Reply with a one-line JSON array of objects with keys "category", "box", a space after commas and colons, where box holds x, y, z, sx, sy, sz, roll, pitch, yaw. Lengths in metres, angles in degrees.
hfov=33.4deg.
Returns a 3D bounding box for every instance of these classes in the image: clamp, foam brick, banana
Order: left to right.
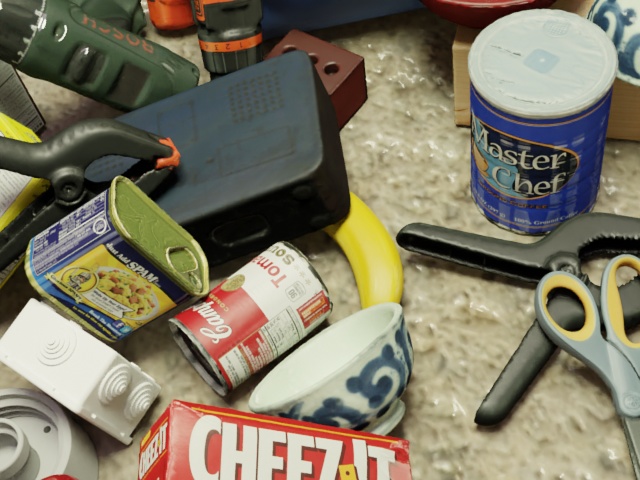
[{"category": "clamp", "box": [-0.185, -0.033, 0.757, 0.171, 0.120, 0.039, -7, 38, -16]}, {"category": "foam brick", "box": [-0.005, -0.137, 0.915, 0.078, 0.051, 0.053, 26, 62, 25]}, {"category": "banana", "box": [0.013, -0.004, 0.824, 0.069, 0.037, 0.198, -26, 54, -9]}, {"category": "clamp", "box": [0.168, 0.025, 0.776, 0.210, 0.036, 0.165, -23, 62, -10]}]

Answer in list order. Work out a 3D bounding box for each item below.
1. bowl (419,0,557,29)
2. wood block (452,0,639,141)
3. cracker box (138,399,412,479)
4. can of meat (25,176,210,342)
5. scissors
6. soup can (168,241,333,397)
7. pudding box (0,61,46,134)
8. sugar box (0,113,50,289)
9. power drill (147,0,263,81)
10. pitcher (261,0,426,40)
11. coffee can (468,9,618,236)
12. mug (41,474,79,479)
[{"category": "bowl", "box": [0.133, -0.216, 0.836, 0.162, 0.055, 0.162, -4, 52, 6]}, {"category": "wood block", "box": [0.217, -0.145, 0.863, 0.206, 0.091, 0.090, 7, 54, 14]}, {"category": "cracker box", "box": [-0.022, 0.210, 0.609, 0.164, 0.072, 0.213, 14, 51, -21]}, {"category": "can of meat", "box": [-0.141, 0.018, 0.744, 0.084, 0.102, 0.057, -31, 40, 18]}, {"category": "scissors", "box": [0.187, 0.100, 0.710, 0.096, 0.016, 0.201, 9, 65, 2]}, {"category": "soup can", "box": [-0.049, 0.056, 0.771, 0.102, 0.068, 0.069, -36, 57, -18]}, {"category": "pudding box", "box": [-0.294, -0.113, 0.906, 0.039, 0.113, 0.090, 24, 60, 29]}, {"category": "sugar box", "box": [-0.269, -0.002, 0.818, 0.176, 0.048, 0.093, -51, 53, 8]}, {"category": "power drill", "box": [-0.100, -0.202, 0.922, 0.057, 0.184, 0.188, -14, 27, -21]}, {"category": "pitcher", "box": [0.045, -0.256, 0.945, 0.243, 0.145, 0.149, -9, 61, -1]}, {"category": "coffee can", "box": [0.163, -0.085, 0.796, 0.103, 0.140, 0.103, -4, 53, 6]}, {"category": "mug", "box": [-0.158, 0.199, 0.660, 0.082, 0.117, 0.093, 23, 95, 29]}]
